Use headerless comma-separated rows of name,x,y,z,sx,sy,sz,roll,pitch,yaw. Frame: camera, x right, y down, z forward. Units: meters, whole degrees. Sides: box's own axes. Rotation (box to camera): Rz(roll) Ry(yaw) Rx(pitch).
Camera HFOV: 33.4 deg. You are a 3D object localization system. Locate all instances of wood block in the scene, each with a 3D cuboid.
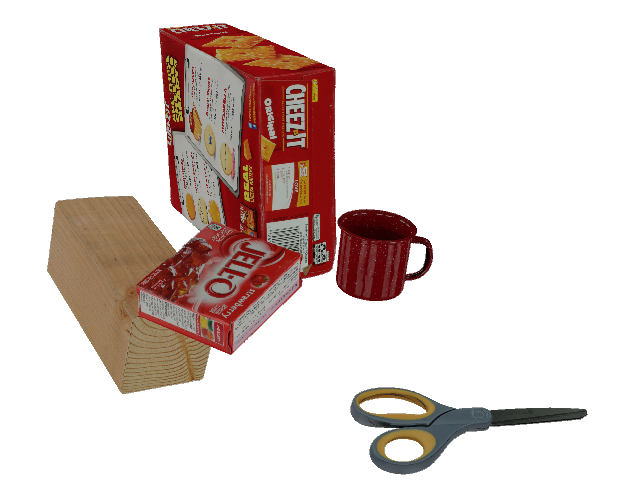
wood block,-0.191,0.047,1.060,0.090,0.091,0.206,-6,35,-34

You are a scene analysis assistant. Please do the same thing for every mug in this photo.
mug,0.074,0.019,1.253,0.117,0.081,0.093,3,25,-8

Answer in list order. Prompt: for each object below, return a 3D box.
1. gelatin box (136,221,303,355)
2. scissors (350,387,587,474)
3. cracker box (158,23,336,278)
gelatin box,-0.064,0.028,0.694,0.073,0.030,0.089,20,39,23
scissors,0.124,0.161,0.882,0.202,0.016,0.096,8,38,3
cracker box,-0.062,-0.079,0.870,0.072,0.164,0.214,-10,24,-24
